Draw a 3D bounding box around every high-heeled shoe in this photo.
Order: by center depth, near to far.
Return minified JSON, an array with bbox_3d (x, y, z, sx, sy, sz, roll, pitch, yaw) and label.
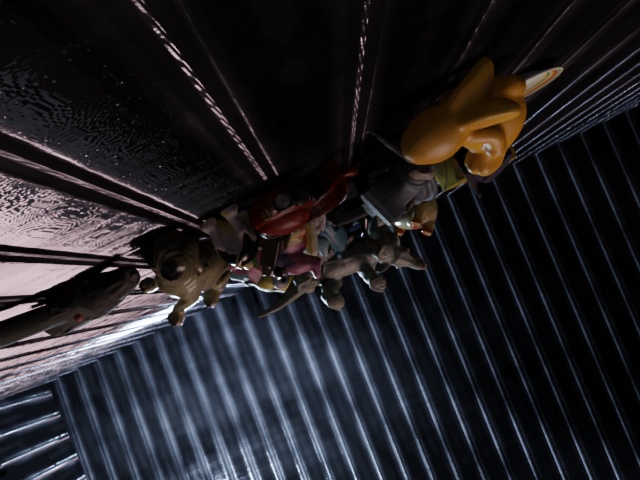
[{"bbox_3d":[0.045,-0.081,1.197,0.086,0.145,0.249,-19,-158,-26],"label":"high-heeled shoe"}]

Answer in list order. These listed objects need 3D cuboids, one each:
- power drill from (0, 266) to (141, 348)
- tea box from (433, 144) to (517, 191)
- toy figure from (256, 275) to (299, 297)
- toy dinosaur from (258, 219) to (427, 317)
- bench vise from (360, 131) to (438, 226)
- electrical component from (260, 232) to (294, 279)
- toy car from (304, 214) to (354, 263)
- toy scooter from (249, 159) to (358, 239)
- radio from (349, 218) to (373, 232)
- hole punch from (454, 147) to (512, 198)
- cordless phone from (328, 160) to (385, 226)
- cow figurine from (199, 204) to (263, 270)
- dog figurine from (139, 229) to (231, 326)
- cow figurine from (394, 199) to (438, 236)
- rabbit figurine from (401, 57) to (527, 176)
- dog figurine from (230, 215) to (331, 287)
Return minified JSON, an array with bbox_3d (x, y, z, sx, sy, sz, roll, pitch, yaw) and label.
[{"bbox_3d":[-0.398,0.106,0.784,0.232,0.086,0.207,-25,-176,41],"label":"power drill"},{"bbox_3d":[0.317,-0.179,1.126,0.170,0.098,0.068,-21,174,-24],"label":"tea box"},{"bbox_3d":[-0.085,0.092,1.273,0.089,0.082,0.180,-32,159,20],"label":"toy figure"},{"bbox_3d":[0.043,0.056,1.220,0.405,0.131,0.192,-15,-158,-4],"label":"toy dinosaur"},{"bbox_3d":[0.152,-0.123,0.841,0.240,0.129,0.223,-45,170,-15],"label":"bench vise"},{"bbox_3d":[-0.069,0.016,0.872,0.045,0.102,0.078,13,-162,3],"label":"electrical component"},{"bbox_3d":[-0.002,-0.003,1.104,0.103,0.109,0.161,-62,162,-9],"label":"toy car"},{"bbox_3d":[-0.014,-0.067,0.798,0.184,0.075,0.135,-26,177,-33],"label":"toy scooter"},{"bbox_3d":[0.097,-0.072,1.344,0.131,0.073,0.229,-23,177,-29],"label":"radio"},{"bbox_3d":[0.290,-0.164,0.989,0.092,0.142,0.115,-30,163,12],"label":"hole punch"},{"bbox_3d":[0.087,-0.059,1.033,0.147,0.089,0.184,-25,158,-1],"label":"cordless phone"},{"bbox_3d":[-0.127,0.004,0.861,0.068,0.098,0.167,-31,175,0],"label":"cow figurine"},{"bbox_3d":[-0.193,0.030,0.846,0.172,0.121,0.190,-50,177,-38],"label":"dog figurine"},{"bbox_3d":[0.218,-0.079,1.373,0.195,0.085,0.127,2,-120,55],"label":"cow figurine"},{"bbox_3d":[0.186,-0.144,0.687,0.173,0.122,0.162,-22,170,-27],"label":"rabbit figurine"},{"bbox_3d":[-0.099,0.004,0.983,0.219,0.191,0.108,-1,-143,11],"label":"dog figurine"}]
